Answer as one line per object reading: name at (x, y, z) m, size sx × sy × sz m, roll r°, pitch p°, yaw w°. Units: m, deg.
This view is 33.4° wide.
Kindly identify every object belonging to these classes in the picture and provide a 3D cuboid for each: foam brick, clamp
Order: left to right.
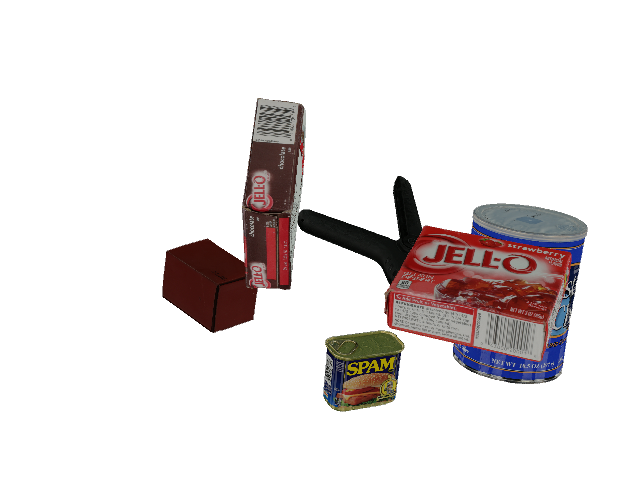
foam brick at (-0.103, 0.041, 0.992) m, size 0.052 × 0.051 × 0.078 m, roll -16°, pitch 36°, yaw -41°
clamp at (0.084, 0.013, 1.162) m, size 0.164 × 0.036 × 0.210 m, roll -15°, pitch 51°, yaw -32°

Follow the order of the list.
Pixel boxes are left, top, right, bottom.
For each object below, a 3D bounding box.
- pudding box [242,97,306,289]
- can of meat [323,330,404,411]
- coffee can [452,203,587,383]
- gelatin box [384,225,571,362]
pudding box at (-0.034, -0.034, 0.784) m, size 0.039 × 0.113 × 0.090 m, roll 6°, pitch -40°, yaw 1°
can of meat at (0.055, 0.172, 1.406) m, size 0.102 × 0.084 × 0.057 m, roll -5°, pitch 26°, yaw -22°
coffee can at (0.181, 0.046, 0.979) m, size 0.103 × 0.140 × 0.103 m, roll 6°, pitch 16°, yaw -2°
gelatin box at (0.089, 0.027, 0.596) m, size 0.089 × 0.030 × 0.073 m, roll 12°, pitch 34°, yaw 18°
